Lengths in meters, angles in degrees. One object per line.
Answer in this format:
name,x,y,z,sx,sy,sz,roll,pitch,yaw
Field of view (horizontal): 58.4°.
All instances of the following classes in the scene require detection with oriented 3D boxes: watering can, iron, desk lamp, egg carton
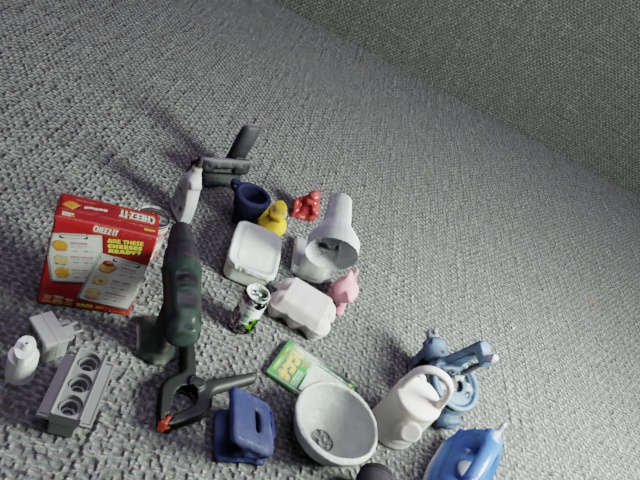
watering can,0.183,0.318,1.099,0.101,0.194,0.172,19,36,-17
iron,0.272,0.440,1.062,0.118,0.141,0.259,40,36,13
desk lamp,0.012,0.005,1.342,0.118,0.213,0.203,20,36,-15
egg carton,-0.038,0.149,1.252,0.150,0.069,0.107,31,35,-1

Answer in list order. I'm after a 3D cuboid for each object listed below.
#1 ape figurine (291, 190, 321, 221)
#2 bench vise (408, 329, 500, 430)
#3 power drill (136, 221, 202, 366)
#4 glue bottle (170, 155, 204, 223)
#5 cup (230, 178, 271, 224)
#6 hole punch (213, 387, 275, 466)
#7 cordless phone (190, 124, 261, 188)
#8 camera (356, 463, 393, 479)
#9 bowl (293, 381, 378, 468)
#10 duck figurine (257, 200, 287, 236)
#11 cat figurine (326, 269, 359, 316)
ape figurine,-0.028,-0.097,1.545,0.077,0.092,0.076,42,36,16
bench vise,0.275,0.263,1.214,0.122,0.219,0.207,-4,47,-40
power drill,-0.263,0.111,1.010,0.076,0.208,0.229,8,40,-29
glue bottle,-0.295,-0.121,1.303,0.037,0.173,0.078,-1,46,-38
cup,-0.188,-0.087,1.410,0.117,0.095,0.092,40,36,12
hole punch,-0.121,0.313,0.968,0.101,0.091,0.108,14,38,-22
cordless phone,-0.238,-0.230,1.471,0.148,0.185,0.094,-7,49,-41
camera,0.106,0.451,0.960,0.143,0.100,0.137,27,35,-6
bowl,0.017,0.347,1.045,0.168,0.074,0.167,20,36,-15
duck figurine,-0.111,-0.063,1.447,0.077,0.086,0.104,24,35,-10
cat figurine,0.060,0.112,1.330,0.067,0.117,0.128,34,35,5
